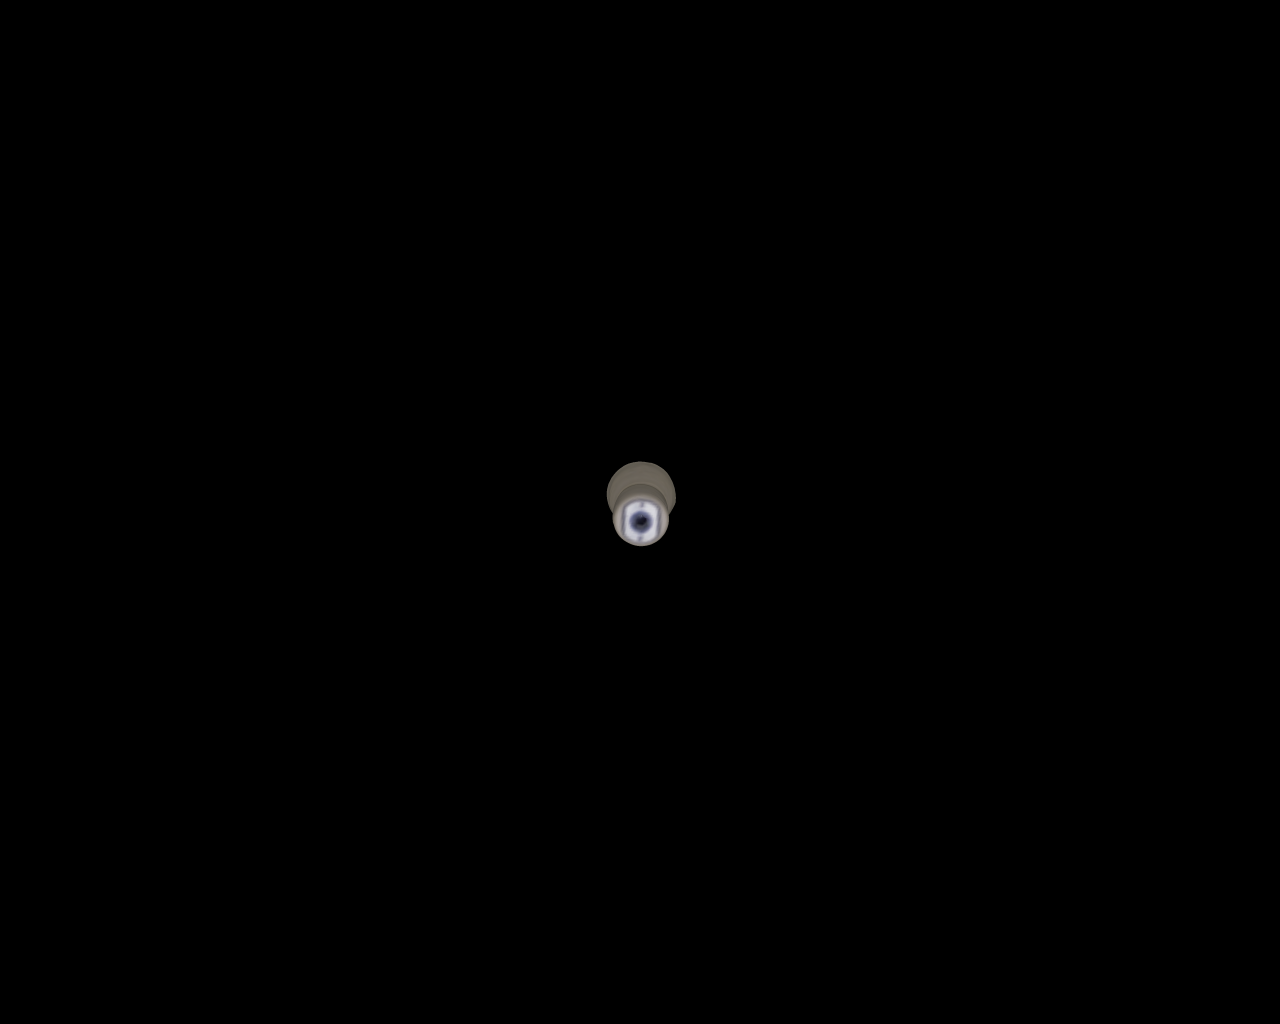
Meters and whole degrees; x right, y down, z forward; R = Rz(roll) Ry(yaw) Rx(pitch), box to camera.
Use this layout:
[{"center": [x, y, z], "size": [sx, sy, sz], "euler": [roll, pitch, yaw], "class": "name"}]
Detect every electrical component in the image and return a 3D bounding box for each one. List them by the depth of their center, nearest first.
[{"center": [0.001, -0.003, 0.650], "size": [0.044, 0.044, 0.065], "euler": [0, 16, 0], "class": "electrical component"}]
